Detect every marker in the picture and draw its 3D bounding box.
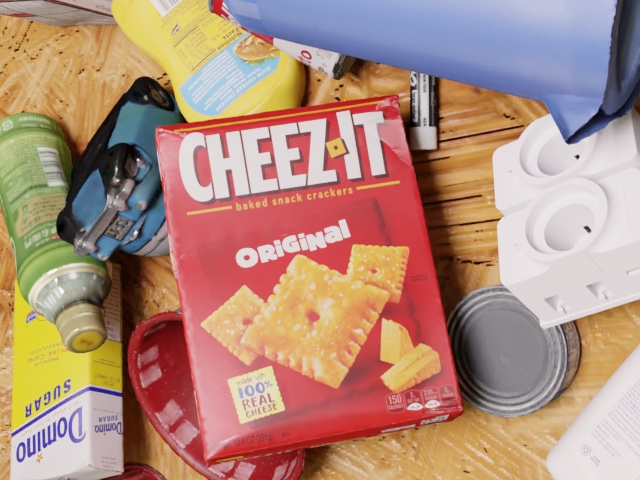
[{"bbox_3d":[0.070,-0.122,0.724,0.020,0.020,0.121,2,95,32],"label":"marker"}]

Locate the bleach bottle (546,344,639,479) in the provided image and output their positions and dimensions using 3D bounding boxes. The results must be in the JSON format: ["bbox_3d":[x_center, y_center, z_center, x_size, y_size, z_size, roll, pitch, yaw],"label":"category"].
[{"bbox_3d":[0.244,0.069,0.607,0.103,0.068,0.251,44,112,21],"label":"bleach bottle"}]

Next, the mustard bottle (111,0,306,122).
[{"bbox_3d":[-0.066,-0.127,0.782,0.096,0.058,0.192,-37,74,4],"label":"mustard bottle"}]

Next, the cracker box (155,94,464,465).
[{"bbox_3d":[-0.010,0.024,0.686,0.164,0.072,0.214,-9,77,-7],"label":"cracker box"}]

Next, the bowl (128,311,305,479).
[{"bbox_3d":[-0.063,0.109,0.784,0.162,0.055,0.162,21,129,27],"label":"bowl"}]

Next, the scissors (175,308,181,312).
[{"bbox_3d":[-0.073,0.025,0.798,0.202,0.016,0.096,-3,104,43],"label":"scissors"}]

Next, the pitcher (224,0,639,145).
[{"bbox_3d":[0.071,-0.163,0.597,0.243,0.149,0.145,15,137,24],"label":"pitcher"}]

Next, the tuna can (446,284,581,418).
[{"bbox_3d":[0.125,0.070,0.696,0.086,0.033,0.086,3,95,32],"label":"tuna can"}]

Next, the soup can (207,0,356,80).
[{"bbox_3d":[-0.016,-0.162,0.728,0.102,0.068,0.069,30,110,4],"label":"soup can"}]

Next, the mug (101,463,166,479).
[{"bbox_3d":[-0.162,0.233,0.858,0.117,0.081,0.093,-16,85,32],"label":"mug"}]

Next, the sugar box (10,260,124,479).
[{"bbox_3d":[-0.206,0.108,0.866,0.093,0.048,0.176,-20,62,31],"label":"sugar box"}]

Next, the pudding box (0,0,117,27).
[{"bbox_3d":[-0.209,-0.194,0.836,0.090,0.113,0.039,4,94,30],"label":"pudding box"}]
